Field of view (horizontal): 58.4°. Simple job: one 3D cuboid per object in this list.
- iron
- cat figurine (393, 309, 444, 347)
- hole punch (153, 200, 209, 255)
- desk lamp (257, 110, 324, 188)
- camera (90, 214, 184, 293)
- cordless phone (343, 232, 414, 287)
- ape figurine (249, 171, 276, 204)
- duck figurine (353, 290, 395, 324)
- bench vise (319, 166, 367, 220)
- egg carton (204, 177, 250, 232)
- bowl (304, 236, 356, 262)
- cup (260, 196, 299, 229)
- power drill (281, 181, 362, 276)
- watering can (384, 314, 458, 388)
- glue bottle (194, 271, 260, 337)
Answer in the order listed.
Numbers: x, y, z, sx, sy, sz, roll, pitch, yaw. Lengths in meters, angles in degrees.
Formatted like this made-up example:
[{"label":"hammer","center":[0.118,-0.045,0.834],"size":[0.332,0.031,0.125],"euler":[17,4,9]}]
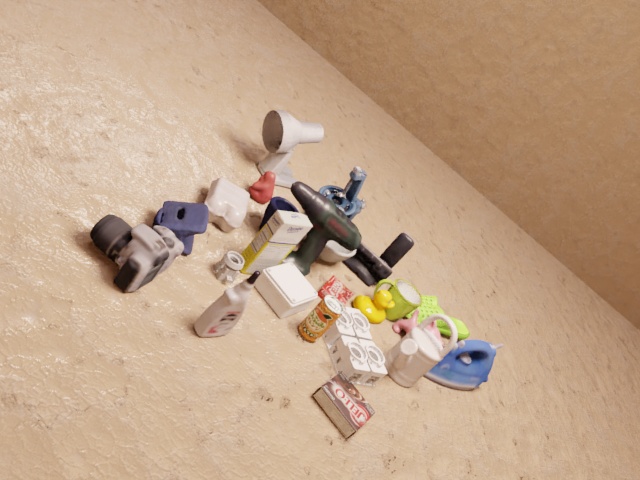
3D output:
[{"label":"iron","center":[0.370,0.306,1.503],"size":[0.259,0.141,0.118],"euler":[15,36,-41]},{"label":"cat figurine","center":[0.264,0.239,1.492],"size":[0.067,0.117,0.127],"euler":[19,34,-36]},{"label":"hole punch","center":[-0.296,-0.038,1.211],"size":[0.101,0.091,0.108],"euler":[27,30,-26]},{"label":"desk lamp","center":[-0.097,-0.272,1.690],"size":[0.204,0.213,0.117],"euler":[9,40,-47]},{"label":"camera","center":[-0.344,0.005,1.072],"size":[0.137,0.100,0.143],"euler":[41,26,2]},{"label":"cordless phone","center":[0.168,0.026,1.616],"size":[0.147,0.185,0.094],"euler":[41,26,1]},{"label":"ape figurine","center":[-0.152,-0.151,1.571],"size":[0.078,0.092,0.076],"euler":[3,44,-51]},{"label":"duck figurine","center":[0.146,0.163,1.489],"size":[0.105,0.086,0.077],"euler":[27,29,-25]},{"label":"bench vise","center":[0.076,-0.136,1.703],"size":[0.121,0.219,0.208],"euler":[45,27,10]},{"label":"egg carton","center":[-0.229,-0.087,1.398],"size":[0.107,0.069,0.150],"euler":[31,28,-19]},{"label":"bowl","center":[0.014,0.006,1.569],"size":[0.168,0.074,0.167],"euler":[31,28,-18]},{"label":"cup","center":[-0.105,-0.040,1.460],"size":[0.092,0.095,0.117],"euler":[14,37,-42]},{"label":"power drill","center":[-0.023,-0.016,1.404],"size":[0.230,0.208,0.075],"euler":[29,29,-22]},{"label":"watering can","center":[0.243,0.256,1.353],"size":[0.101,0.194,0.173],"euler":[44,27,8]},{"label":"glue bottle","center":[-0.161,0.115,1.062],"size":[0.078,0.173,0.037],"euler":[1,46,-52]}]
